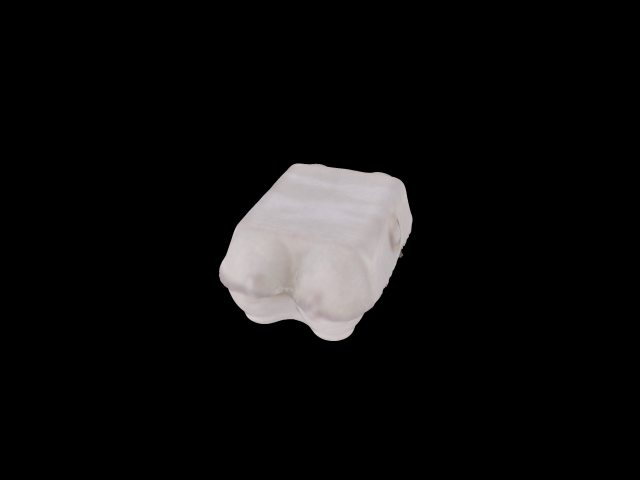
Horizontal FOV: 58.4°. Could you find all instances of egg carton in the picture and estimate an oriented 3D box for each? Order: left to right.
[{"bbox_3d":[0.004,0.001,0.400,0.107,0.069,0.150,10,34,16],"label":"egg carton"}]
